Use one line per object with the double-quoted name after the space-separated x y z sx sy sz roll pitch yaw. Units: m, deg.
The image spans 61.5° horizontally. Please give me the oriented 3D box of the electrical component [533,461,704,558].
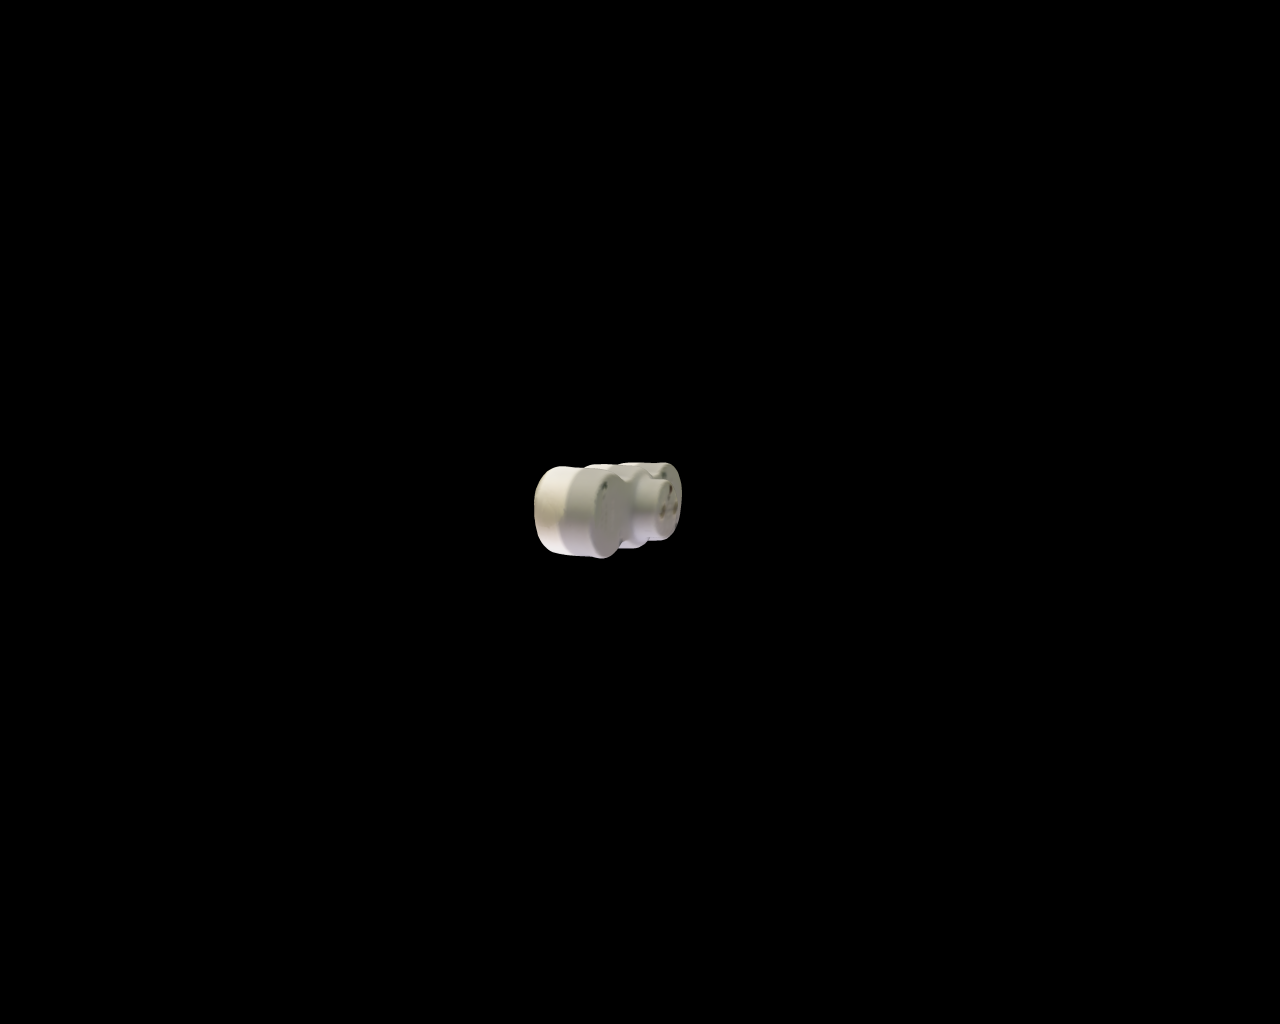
0.001 -0.003 0.650 0.074 0.052 0.138 2 5 24 "electrical component"
